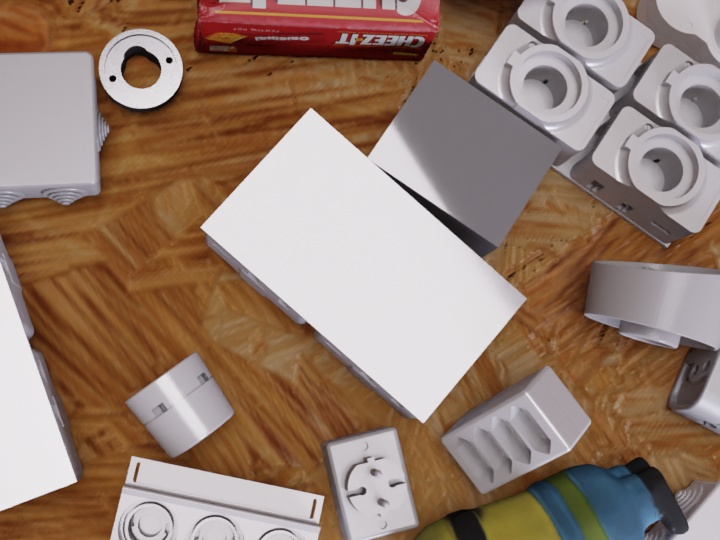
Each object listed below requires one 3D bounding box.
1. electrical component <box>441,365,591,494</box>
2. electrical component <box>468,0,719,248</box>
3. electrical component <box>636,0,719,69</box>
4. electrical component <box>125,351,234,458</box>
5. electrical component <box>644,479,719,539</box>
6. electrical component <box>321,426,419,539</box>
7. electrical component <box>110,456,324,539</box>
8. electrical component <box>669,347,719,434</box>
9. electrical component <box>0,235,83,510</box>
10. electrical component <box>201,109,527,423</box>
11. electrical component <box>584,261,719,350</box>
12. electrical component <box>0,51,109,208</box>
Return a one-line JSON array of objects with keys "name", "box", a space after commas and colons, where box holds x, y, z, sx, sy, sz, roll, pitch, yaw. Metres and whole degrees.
[{"name": "electrical component", "box": [0.110, 0.097, 0.713, 0.047, 0.083, 0.076, 53, 41, 2]}, {"name": "electrical component", "box": [0.177, -0.115, 0.753, 0.186, 0.060, 0.105, 35, 79, -2]}, {"name": "electrical component", "box": [0.269, -0.166, 0.766, 0.138, 0.073, 0.052, 37, 79, -1]}, {"name": "electrical component", "box": [-0.114, 0.087, 0.689, 0.055, 0.055, 0.047, -36, 92, -11]}, {"name": "electrical component", "box": [0.239, 0.200, 0.723, 0.099, 0.048, 0.100, 45, 79, 0]}, {"name": "electrical component", "box": [0.008, 0.137, 0.686, 0.047, 0.076, 0.065, -13, 84, -9]}, {"name": "electrical component", "box": [-0.091, 0.168, 0.675, 0.121, 0.063, 0.078, 13, 81, -6]}, {"name": "electrical component", "box": [0.264, 0.066, 0.743, 0.059, 0.053, 0.095, 27, 80, -3]}, {"name": "electrical component", "box": [-0.254, 0.061, 0.669, 0.105, 0.060, 0.186, -20, 85, -10]}, {"name": "electrical component", "box": [0.000, 0.000, 0.713, 0.186, 0.060, 0.105, 41, 79, -1]}, {"name": "electrical component", "box": [0.202, 0.017, 0.721, 0.099, 0.099, 0.064, 16, 86, -5]}, {"name": "electrical component", "box": [-0.215, -0.092, 0.701, 0.100, 0.048, 0.099, -3, 83, -8]}]
